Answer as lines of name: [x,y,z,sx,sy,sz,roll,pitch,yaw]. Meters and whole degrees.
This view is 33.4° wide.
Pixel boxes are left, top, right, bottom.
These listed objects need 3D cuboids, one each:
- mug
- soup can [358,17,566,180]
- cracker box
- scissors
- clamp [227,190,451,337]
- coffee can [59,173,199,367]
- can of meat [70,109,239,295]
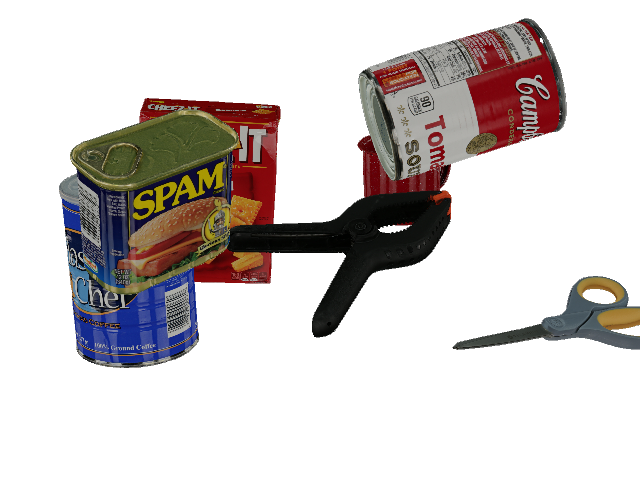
mug: [0.097,-0.070,1.156,0.117,0.081,0.093,-20,28,-37]
soup can: [0.080,-0.081,0.614,0.102,0.068,0.068,-18,1,-4]
cracker box: [-0.135,-0.056,1.284,0.164,0.214,0.072,3,22,-4]
scissors: [0.190,0.060,0.870,0.201,0.016,0.096,2,33,-14]
clamp: [0.037,0.009,0.959,0.209,0.036,0.165,-18,40,-19]
coffee can: [-0.153,0.018,0.868,0.103,0.140,0.103,-1,19,0]
can of meat: [-0.102,-0.024,0.669,0.101,0.084,0.058,-25,45,-36]
